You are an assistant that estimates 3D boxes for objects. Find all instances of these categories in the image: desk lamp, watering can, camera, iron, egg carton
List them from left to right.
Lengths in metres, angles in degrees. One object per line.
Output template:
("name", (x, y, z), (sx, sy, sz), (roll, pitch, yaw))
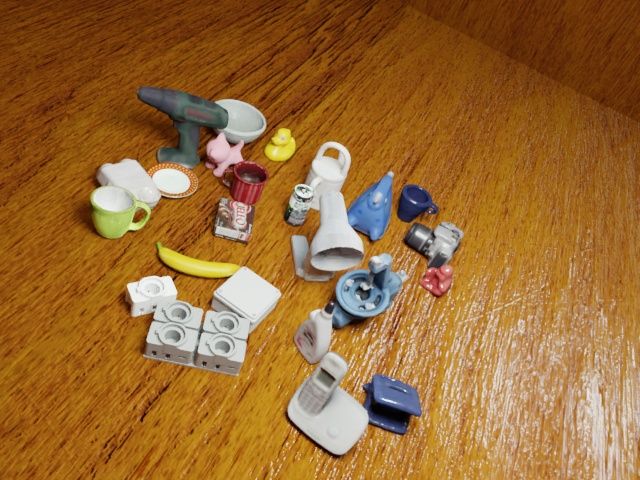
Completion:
("egg carton", (-0.453, -0.127, 1.351), (0.107, 0.069, 0.150), (-25, 61, -40))
("desk lamp", (0.012, 0.005, 1.328), (0.118, 0.213, 0.203), (5, 45, -20))
("watering can", (0.023, -0.185, 1.539), (0.101, 0.194, 0.173), (19, 42, -6))
("iron", (0.160, -0.118, 1.575), (0.118, 0.141, 0.258), (27, 42, 3))
("camera", (0.310, -0.006, 1.562), (0.136, 0.101, 0.143), (31, 42, 8))

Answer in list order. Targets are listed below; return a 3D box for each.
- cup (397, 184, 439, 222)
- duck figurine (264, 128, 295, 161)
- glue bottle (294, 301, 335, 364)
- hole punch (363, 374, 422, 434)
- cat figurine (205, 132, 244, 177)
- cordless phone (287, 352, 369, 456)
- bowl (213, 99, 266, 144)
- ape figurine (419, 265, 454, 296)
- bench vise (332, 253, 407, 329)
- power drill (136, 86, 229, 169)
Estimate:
("cup", (0.272, -0.091, 1.635), (0.117, 0.095, 0.092), (32, 42, 8))
("duck figurine", (-0.108, -0.285, 1.660), (0.077, 0.086, 0.105), (42, 45, 19))
("glue bottle", (-0.002, 0.180, 1.174), (0.037, 0.173, 0.078), (-21, 58, -38))
("hole punch", (0.147, 0.321, 1.163), (0.109, 0.091, 0.101), (20, 42, -5))
("cat figurine", (-0.253, -0.232, 1.514), (0.128, 0.117, 0.067), (-24, 60, -40))
("cordless phone", (0.030, 0.298, 1.061), (0.147, 0.185, 0.094), (34, 43, 10))
("bowl", (-0.243, -0.328, 1.648), (0.168, 0.074, 0.167), (13, 43, -13))
("ape figurine", (0.309, 0.097, 1.464), (0.076, 0.092, 0.077), (9, 44, -17))
("bench vise", (0.120, 0.089, 1.288), (0.121, 0.219, 0.208), (36, 43, 13))
("power drill", (-0.354, -0.285, 1.453), (0.230, 0.208, 0.075), (0, 47, -25))
